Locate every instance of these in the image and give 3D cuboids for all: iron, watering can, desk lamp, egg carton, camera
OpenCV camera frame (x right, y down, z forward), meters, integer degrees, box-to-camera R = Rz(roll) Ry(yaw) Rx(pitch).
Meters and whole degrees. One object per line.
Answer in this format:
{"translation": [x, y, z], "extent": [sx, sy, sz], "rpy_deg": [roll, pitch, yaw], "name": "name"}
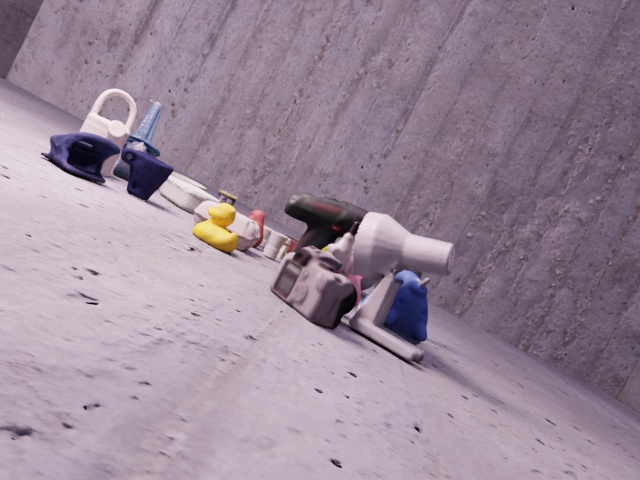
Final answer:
{"translation": [0.154, 0.119, 1.188], "extent": [0.119, 0.141, 0.258], "rpy_deg": [27, 2, -13], "name": "iron"}
{"translation": [-0.484, -0.249, 1.310], "extent": [0.172, 0.194, 0.101], "rpy_deg": [29, 3, 34], "name": "watering can"}
{"translation": [0.135, 0.076, 1.023], "extent": [0.202, 0.213, 0.118], "rpy_deg": [28, 2, 23], "name": "desk lamp"}
{"translation": [-0.208, -0.034, 1.286], "extent": [0.150, 0.069, 0.107], "rpy_deg": [28, 2, 5], "name": "egg carton"}
{"translation": [0.012, 0.079, 0.954], "extent": [0.137, 0.101, 0.142], "rpy_deg": [26, 3, -40], "name": "camera"}

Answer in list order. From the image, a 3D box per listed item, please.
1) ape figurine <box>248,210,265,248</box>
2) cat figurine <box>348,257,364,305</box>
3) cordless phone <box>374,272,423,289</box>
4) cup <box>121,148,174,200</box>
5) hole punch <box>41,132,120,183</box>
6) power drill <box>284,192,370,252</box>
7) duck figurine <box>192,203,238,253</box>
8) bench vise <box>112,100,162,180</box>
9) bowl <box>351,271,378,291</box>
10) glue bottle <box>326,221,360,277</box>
{"translation": [-0.170, -0.033, 1.444], "extent": [0.076, 0.092, 0.078], "rpy_deg": [28, 2, 14], "name": "ape figurine"}
{"translation": [0.058, 0.076, 1.352], "extent": [0.128, 0.118, 0.067], "rpy_deg": [26, 3, -29], "name": "cat figurine"}
{"translation": [0.202, 0.110, 1.414], "extent": [0.094, 0.185, 0.147], "rpy_deg": [27, 2, -20], "name": "cordless phone"}
{"translation": [-0.388, -0.140, 1.240], "extent": [0.118, 0.095, 0.091], "rpy_deg": [25, 3, -43], "name": "cup"}
{"translation": [-0.471, -0.177, 1.133], "extent": [0.100, 0.091, 0.109], "rpy_deg": [29, 2, 27], "name": "hole punch"}
{"translation": [0.011, 0.004, 1.248], "extent": [0.230, 0.208, 0.075], "rpy_deg": [27, 2, -9], "name": "power drill"}
{"translation": [-0.196, -0.030, 1.140], "extent": [0.104, 0.086, 0.078], "rpy_deg": [29, 3, 34], "name": "duck figurine"}
{"translation": [-0.458, -0.259, 1.507], "extent": [0.122, 0.220, 0.206], "rpy_deg": [26, 3, -39], "name": "bench vise"}
{"translation": [0.087, 0.101, 1.656], "extent": [0.167, 0.075, 0.167], "rpy_deg": [28, 2, -1], "name": "bowl"}
{"translation": [0.031, 0.042, 1.079], "extent": [0.078, 0.173, 0.037], "rpy_deg": [26, 3, -38], "name": "glue bottle"}
